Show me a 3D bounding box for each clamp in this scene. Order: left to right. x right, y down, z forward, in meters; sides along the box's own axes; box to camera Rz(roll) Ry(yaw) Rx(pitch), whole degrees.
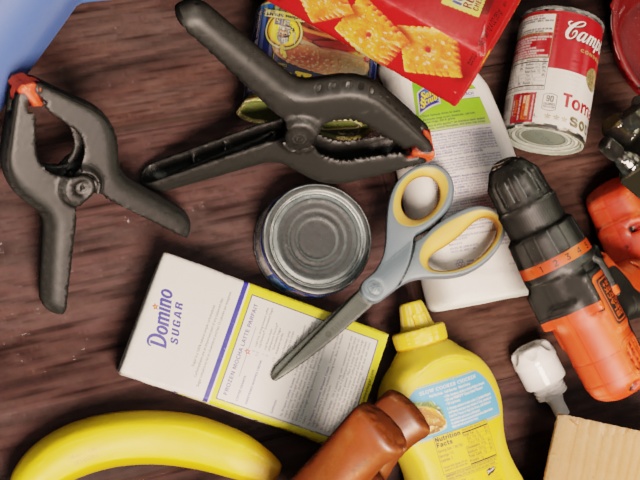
[{"bbox_3d":[-0.158,-0.041,0.734,0.120,0.039,0.171,-29,127,-26],"label":"clamp"},{"bbox_3d":[-0.023,-0.077,0.760,0.209,0.165,0.036,13,46,-18],"label":"clamp"}]

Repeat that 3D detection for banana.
[{"bbox_3d":[-0.128,0.152,0.744,0.197,0.037,0.069,-9,75,-13],"label":"banana"}]

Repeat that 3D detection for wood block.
[{"bbox_3d":[0.202,0.242,0.777,0.091,0.090,0.206,10,77,27],"label":"wood block"}]

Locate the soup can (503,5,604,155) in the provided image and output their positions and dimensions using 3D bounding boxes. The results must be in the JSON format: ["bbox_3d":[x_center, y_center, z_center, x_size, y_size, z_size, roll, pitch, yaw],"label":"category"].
[{"bbox_3d":[0.185,-0.126,0.851,0.068,0.069,0.102,14,79,-12],"label":"soup can"}]

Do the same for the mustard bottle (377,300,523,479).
[{"bbox_3d":[0.093,0.139,0.796,0.096,0.058,0.191,-14,86,-22],"label":"mustard bottle"}]

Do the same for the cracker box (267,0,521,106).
[{"bbox_3d":[0.050,-0.220,0.788,0.214,0.072,0.164,31,58,3],"label":"cracker box"}]

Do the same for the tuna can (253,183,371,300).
[{"bbox_3d":[-0.005,0.001,0.802,0.086,0.034,0.086,2,83,-14],"label":"tuna can"}]

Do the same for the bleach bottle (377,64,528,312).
[{"bbox_3d":[0.106,-0.076,0.828,0.102,0.068,0.251,-9,83,-15],"label":"bleach bottle"}]

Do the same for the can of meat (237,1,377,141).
[{"bbox_3d":[-0.006,-0.129,0.809,0.102,0.057,0.084,10,78,-13],"label":"can of meat"}]

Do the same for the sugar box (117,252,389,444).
[{"bbox_3d":[-0.048,0.082,0.775,0.176,0.048,0.093,21,78,-7],"label":"sugar box"}]

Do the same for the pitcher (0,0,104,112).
[{"bbox_3d":[-0.265,-0.138,0.708,0.149,0.145,0.242,24,78,28],"label":"pitcher"}]

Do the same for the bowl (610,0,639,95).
[{"bbox_3d":[0.303,-0.169,0.895,0.162,0.055,0.162,2,82,-14],"label":"bowl"}]

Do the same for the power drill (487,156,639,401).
[{"bbox_3d":[0.204,0.008,0.795,0.187,0.057,0.184,-26,90,-52],"label":"power drill"}]

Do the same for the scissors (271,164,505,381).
[{"bbox_3d":[0.036,0.015,0.768,0.201,0.016,0.096,-25,80,-7],"label":"scissors"}]
